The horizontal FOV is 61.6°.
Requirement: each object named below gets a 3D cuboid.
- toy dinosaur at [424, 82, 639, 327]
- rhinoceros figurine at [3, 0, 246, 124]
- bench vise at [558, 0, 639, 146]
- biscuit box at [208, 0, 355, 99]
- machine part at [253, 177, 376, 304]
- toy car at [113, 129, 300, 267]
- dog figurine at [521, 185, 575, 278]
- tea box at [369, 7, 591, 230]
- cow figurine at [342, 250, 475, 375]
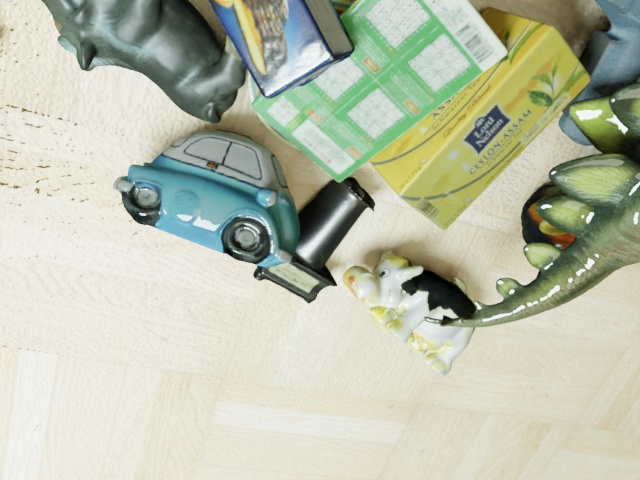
[{"bbox_3d":[0.281,-0.050,0.397,0.198,0.105,0.471,38,114,-3],"label":"toy dinosaur"},{"bbox_3d":[-0.138,-0.165,0.400,0.190,0.073,0.112,34,121,-25],"label":"rhinoceros figurine"},{"bbox_3d":[0.320,-0.174,0.448,0.241,0.129,0.223,7,117,-10],"label":"bench vise"},{"bbox_3d":[-0.055,-0.202,0.366,0.063,0.059,0.202,-24,103,28],"label":"biscuit box"},{"bbox_3d":[-0.001,-0.002,0.530,0.084,0.039,0.138,29,110,-14],"label":"machine part"},{"bbox_3d":[-0.084,-0.041,0.465,0.162,0.109,0.103,22,86,-3],"label":"toy car"},{"bbox_3d":[0.307,-0.013,0.511,0.219,0.192,0.108,-23,126,-16],"label":"dog figurine"},{"bbox_3d":[0.127,-0.105,0.464,0.068,0.098,0.169,31,106,-32],"label":"tea box"},{"bbox_3d":[0.101,0.061,0.560,0.098,0.068,0.167,-48,122,-1],"label":"cow figurine"}]
